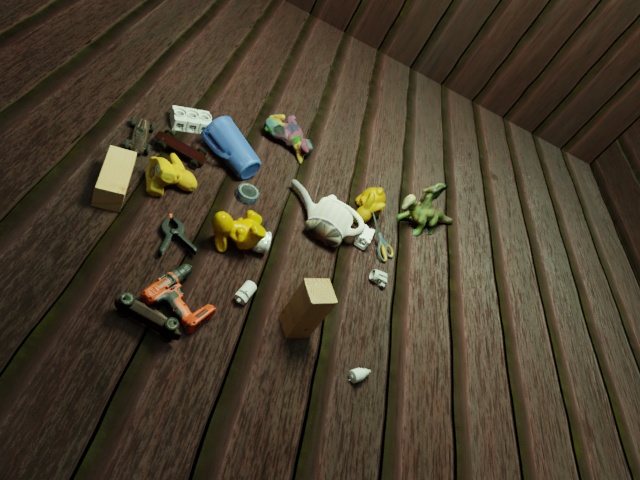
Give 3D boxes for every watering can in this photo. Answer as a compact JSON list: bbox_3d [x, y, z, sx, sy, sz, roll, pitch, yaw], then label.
[{"bbox_3d":[0.006,-0.100,1.992,0.348,0.101,0.229,28,42,4],"label":"watering can"}]

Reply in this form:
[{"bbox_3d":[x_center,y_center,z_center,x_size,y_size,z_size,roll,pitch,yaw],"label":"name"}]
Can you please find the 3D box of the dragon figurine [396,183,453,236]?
[{"bbox_3d":[0.487,-0.145,2.240,0.412,0.237,0.124,-8,51,-35],"label":"dragon figurine"}]
